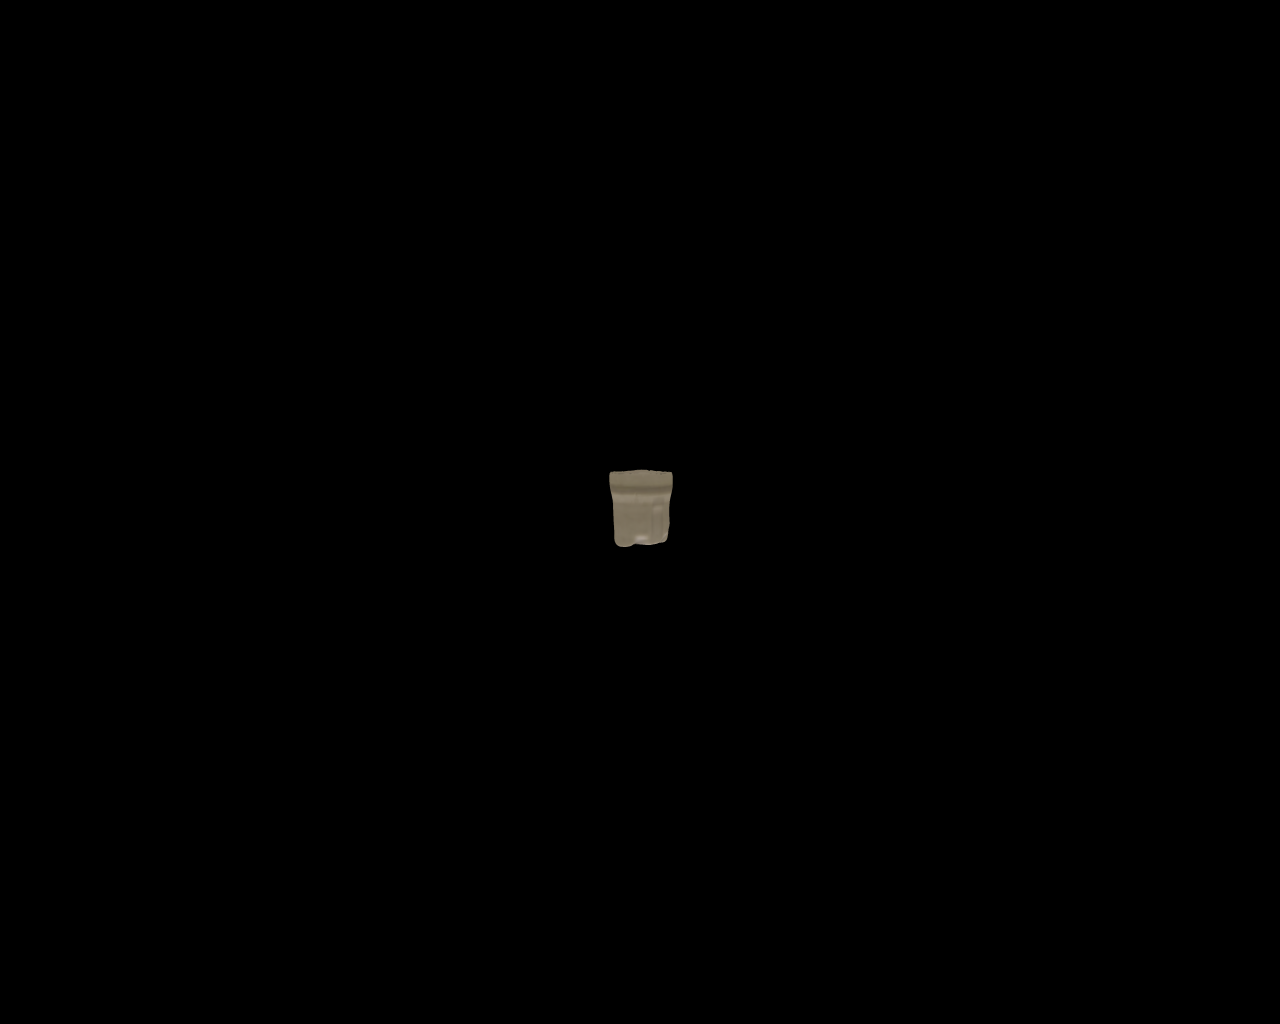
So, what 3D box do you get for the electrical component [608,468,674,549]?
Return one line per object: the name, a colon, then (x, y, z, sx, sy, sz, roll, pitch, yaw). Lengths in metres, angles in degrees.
electrical component: (0.001, -0.003, 0.650, 0.040, 0.046, 0.040, 0, 6, 0)
